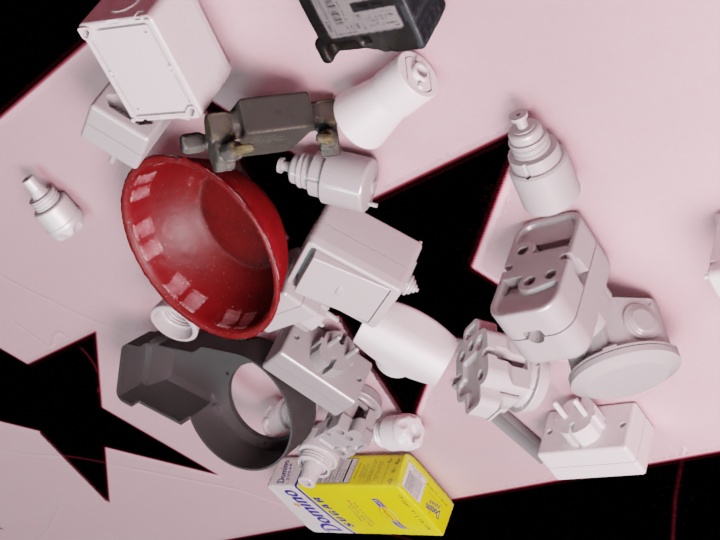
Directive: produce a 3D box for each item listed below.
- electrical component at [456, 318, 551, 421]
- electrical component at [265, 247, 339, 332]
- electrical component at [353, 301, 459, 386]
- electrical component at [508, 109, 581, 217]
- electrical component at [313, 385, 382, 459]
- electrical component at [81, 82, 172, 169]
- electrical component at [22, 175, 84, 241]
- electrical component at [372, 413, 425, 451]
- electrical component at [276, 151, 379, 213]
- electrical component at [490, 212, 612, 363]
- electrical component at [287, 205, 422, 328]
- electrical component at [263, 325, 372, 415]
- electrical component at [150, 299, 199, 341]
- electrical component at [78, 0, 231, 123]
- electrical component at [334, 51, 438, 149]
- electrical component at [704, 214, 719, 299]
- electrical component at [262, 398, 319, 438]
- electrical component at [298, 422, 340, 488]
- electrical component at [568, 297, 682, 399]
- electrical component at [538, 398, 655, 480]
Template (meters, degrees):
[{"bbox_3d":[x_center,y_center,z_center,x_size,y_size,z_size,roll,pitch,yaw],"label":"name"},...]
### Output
[{"bbox_3d":[0.114,0.082,0.857,0.057,0.078,0.058,15,143,-18],"label":"electrical component"},{"bbox_3d":[-0.051,0.026,0.901,0.066,0.047,0.077,-20,135,42],"label":"electrical component"},{"bbox_3d":[0.034,0.066,0.903,0.077,0.043,0.079,28,151,3],"label":"electrical component"},{"bbox_3d":[0.116,-0.071,0.700,0.040,0.040,0.078,-4,133,32],"label":"electrical component"},{"bbox_3d":[-0.008,0.138,0.999,0.048,0.055,0.066,36,141,-14],"label":"electrical component"},{"bbox_3d":[-0.171,-0.107,0.797,0.047,0.065,0.076,31,142,-7],"label":"electrical component"},{"bbox_3d":[-0.270,-0.057,0.936,0.035,0.035,0.061,-10,128,37],"label":"electrical component"},{"bbox_3d":[0.030,0.154,1.015,0.061,0.035,0.035,-13,128,42],"label":"electrical component"},{"bbox_3d":[-0.022,-0.068,0.780,0.078,0.040,0.040,14,141,14],"label":"electrical component"},{"bbox_3d":[0.135,0.015,0.744,0.054,0.095,0.059,-13,128,38],"label":"electrical component"},{"bbox_3d":[0.000,0.000,0.830,0.096,0.061,0.061,28,142,-4],"label":"electrical component"},{"bbox_3d":[-0.028,0.077,0.946,0.083,0.047,0.076,35,141,-13],"label":"electrical component"},{"bbox_3d":[-0.148,0.024,0.936,0.044,0.065,0.044,15,140,13],"label":"electrical component"},{"bbox_3d":[-0.133,-0.146,0.733,0.062,0.061,0.096,0,136,28],"label":"electrical component"},{"bbox_3d":[0.019,-0.113,0.705,0.044,0.044,0.065,40,135,-18],"label":"electrical component"},{"bbox_3d":[0.272,0.009,0.689,0.061,0.061,0.096,-12,129,38],"label":"electrical component"},{"bbox_3d":[-0.063,0.142,1.045,0.048,0.048,0.062,35,134,-12],"label":"electrical component"},{"bbox_3d":[-0.042,0.186,1.069,0.043,0.062,0.043,15,141,13],"label":"electrical component"},{"bbox_3d":[0.187,0.058,0.780,0.080,0.051,0.080,-8,150,-4],"label":"electrical component"},{"bbox_3d":[0.187,0.131,0.890,0.083,0.047,0.075,-13,129,39],"label":"electrical component"}]
